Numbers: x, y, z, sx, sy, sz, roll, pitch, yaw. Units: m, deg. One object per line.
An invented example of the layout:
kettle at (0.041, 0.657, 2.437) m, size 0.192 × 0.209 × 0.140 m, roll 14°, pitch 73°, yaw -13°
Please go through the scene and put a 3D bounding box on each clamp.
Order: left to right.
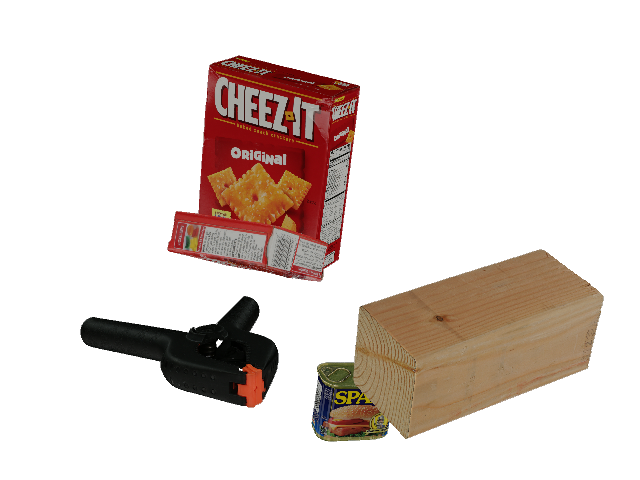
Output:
clamp at (-0.087, 0.087, 0.886) m, size 0.164 × 0.036 × 0.210 m, roll -10°, pitch 16°, yaw -32°

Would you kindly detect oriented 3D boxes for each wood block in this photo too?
wood block at (0.142, 0.088, 0.965) m, size 0.205 × 0.090 × 0.091 m, roll -15°, pitch 36°, yaw -26°

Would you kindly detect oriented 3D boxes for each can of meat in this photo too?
can of meat at (0.042, 0.204, 1.347) m, size 0.102 × 0.084 × 0.057 m, roll 1°, pitch 23°, yaw -16°

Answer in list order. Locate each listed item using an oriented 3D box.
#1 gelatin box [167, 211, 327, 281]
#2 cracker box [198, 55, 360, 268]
gelatin box at (-0.046, 0.005, 0.703) m, size 0.073 × 0.030 × 0.089 m, roll 9°, pitch -4°, yaw 24°
cracker box at (-0.053, -0.086, 1.215) m, size 0.164 × 0.214 × 0.072 m, roll 18°, pitch 26°, yaw 24°
